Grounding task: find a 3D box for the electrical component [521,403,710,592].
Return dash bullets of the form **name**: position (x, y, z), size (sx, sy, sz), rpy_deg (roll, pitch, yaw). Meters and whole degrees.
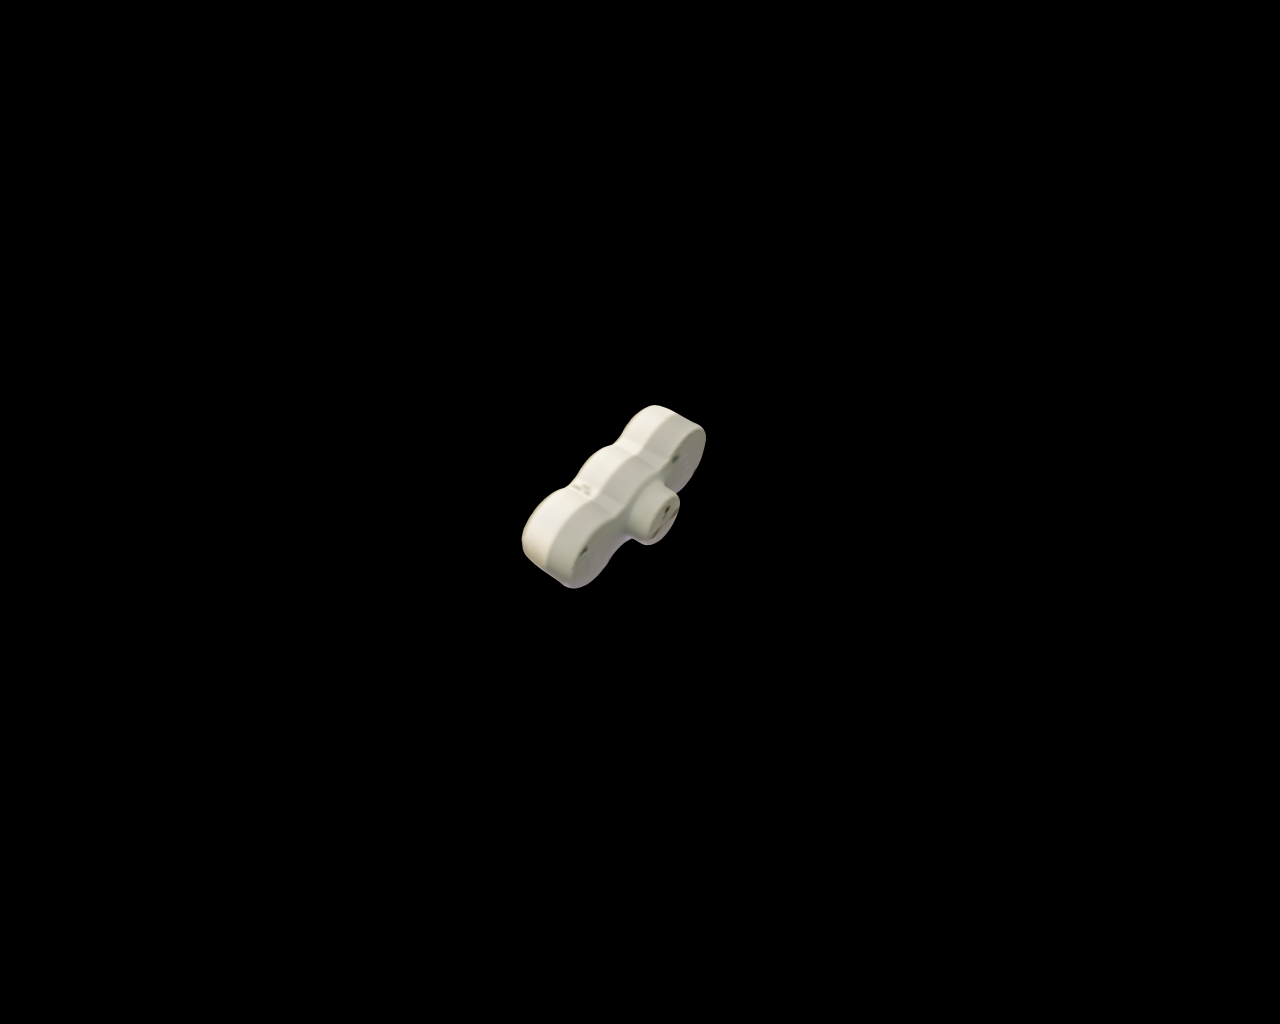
- **electrical component**: position (0.001, -0.003, 0.650), size (0.074, 0.138, 0.052), rpy_deg (32, -32, 22)
